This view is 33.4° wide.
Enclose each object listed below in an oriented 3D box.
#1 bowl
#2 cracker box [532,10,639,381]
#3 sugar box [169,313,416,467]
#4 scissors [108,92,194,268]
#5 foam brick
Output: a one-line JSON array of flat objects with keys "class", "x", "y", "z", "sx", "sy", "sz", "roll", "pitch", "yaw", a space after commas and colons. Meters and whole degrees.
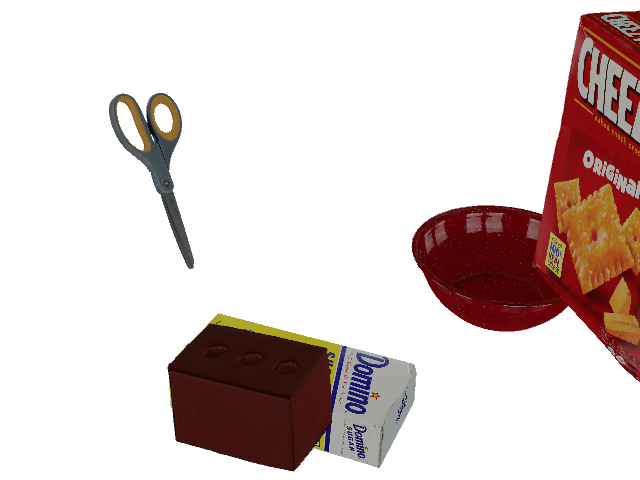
[{"class": "bowl", "x": 0.159, "y": 0.032, "z": 0.940, "sx": 0.162, "sy": 0.055, "sz": 0.162, "roll": 2, "pitch": 33, "yaw": -1}, {"class": "cracker box", "x": 0.228, "y": -0.032, "z": 0.750, "sx": 0.072, "sy": 0.214, "sz": 0.164, "roll": -7, "pitch": 33, "yaw": -16}, {"class": "sugar box", "x": -0.021, "y": 0.113, "z": 0.838, "sx": 0.176, "sy": 0.048, "sz": 0.093, "roll": 10, "pitch": 28, "yaw": 18}, {"class": "scissors", "x": -0.164, "y": -0.077, "z": 1.180, "sx": 0.016, "sy": 0.201, "sz": 0.096, "roll": -15, "pitch": 20, "yaw": 47}, {"class": "foam brick", "x": -0.039, "y": 0.087, "z": 0.601, "sx": 0.078, "sy": 0.051, "sz": 0.052, "roll": 10, "pitch": 27, "yaw": 21}]
